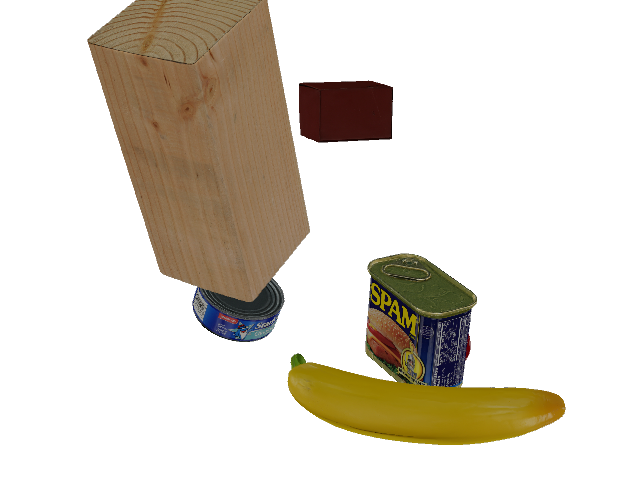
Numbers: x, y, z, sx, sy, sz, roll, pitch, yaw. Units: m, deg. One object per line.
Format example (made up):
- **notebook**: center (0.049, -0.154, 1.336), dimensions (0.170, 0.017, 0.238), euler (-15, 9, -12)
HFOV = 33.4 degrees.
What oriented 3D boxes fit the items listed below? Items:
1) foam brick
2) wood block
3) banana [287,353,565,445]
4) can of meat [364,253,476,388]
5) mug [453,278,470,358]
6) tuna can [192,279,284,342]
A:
- **foam brick**: center (0.024, -0.123, 1.017), dimensions (0.078, 0.051, 0.053), euler (-5, 16, -21)
- **wood block**: center (-0.080, -0.068, 0.759), dimensions (0.090, 0.206, 0.090), euler (16, 47, 28)
- **banana**: center (0.055, 0.103, 0.698), dimensions (0.198, 0.037, 0.069), euler (8, 33, 24)
- **can of meat**: center (0.080, 0.071, 0.894), dimensions (0.057, 0.084, 0.102), euler (-12, 30, -28)
- **mug**: center (0.120, 0.096, 1.176), dimensions (0.093, 0.081, 0.117), euler (-24, 40, -35)
- **tuna can**: center (-0.081, 0.060, 1.041), dimensions (0.086, 0.034, 0.086), euler (14, 33, -10)
